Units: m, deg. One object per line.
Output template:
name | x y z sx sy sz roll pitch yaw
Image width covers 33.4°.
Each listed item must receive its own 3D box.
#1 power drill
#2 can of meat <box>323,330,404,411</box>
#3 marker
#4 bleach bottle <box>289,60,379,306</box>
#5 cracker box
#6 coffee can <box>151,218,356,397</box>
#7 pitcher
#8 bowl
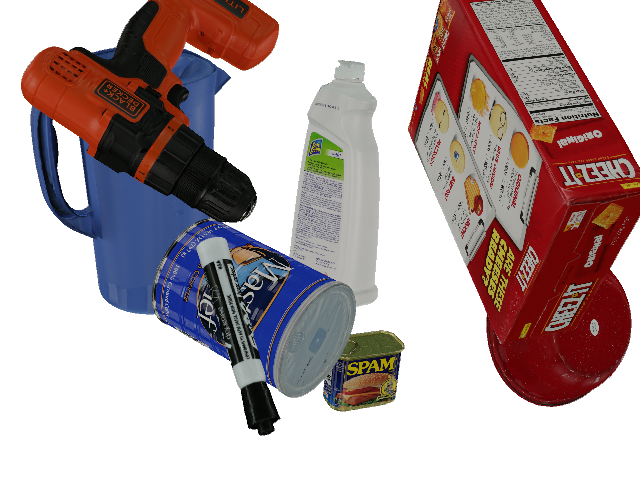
power drill | -0.100 -0.116 0.793 0.184 0.187 0.057 34 -43 -6
can of meat | 0.055 0.172 1.406 0.102 0.084 0.057 -5 25 -22
marker | -0.048 0.055 0.622 0.020 0.121 0.020 -16 -21 -7
bleach bottle | 0.024 -0.063 1.136 0.103 0.251 0.067 17 16 37
cracker box | 0.139 -0.061 0.764 0.072 0.214 0.164 -10 -35 -15
coffee can | -0.056 0.055 0.897 0.140 0.103 0.102 26 13 28
pitcher | -0.173 -0.054 1.013 0.149 0.243 0.144 9 26 13
bowl | 0.236 0.079 0.995 0.161 0.162 0.055 0 1 -27
